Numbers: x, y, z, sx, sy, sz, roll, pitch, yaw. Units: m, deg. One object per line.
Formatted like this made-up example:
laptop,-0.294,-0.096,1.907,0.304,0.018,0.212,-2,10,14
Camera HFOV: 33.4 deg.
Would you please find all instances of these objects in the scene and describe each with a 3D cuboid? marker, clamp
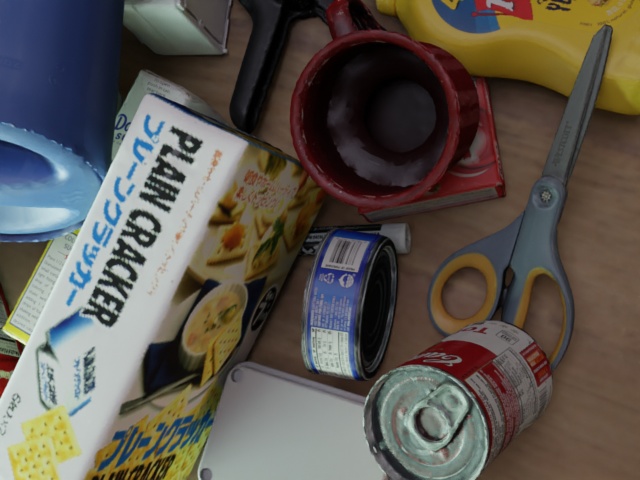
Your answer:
marker,-0.004,0.001,0.663,0.121,0.020,0.020,-2,77,17
clamp,-0.005,-0.156,0.690,0.120,0.039,0.171,-6,76,1

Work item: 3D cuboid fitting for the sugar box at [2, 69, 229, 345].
sugar box,-0.116,-0.007,0.660,0.048,0.093,0.176,28,88,20

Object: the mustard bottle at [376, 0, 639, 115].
mustard bottle,0.110,-0.138,0.631,0.192,0.058,0.096,17,64,18

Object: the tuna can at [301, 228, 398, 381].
tuna can,0.019,0.037,0.613,0.034,0.086,0.086,8,80,17

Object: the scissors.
scissors,0.110,-0.020,0.603,0.096,0.016,0.202,7,99,29

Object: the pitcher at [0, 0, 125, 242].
pitcher,-0.177,-0.133,0.583,0.145,0.149,0.243,-4,63,12

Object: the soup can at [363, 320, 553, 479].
soup can,0.076,0.086,0.566,0.069,0.102,0.068,7,103,30

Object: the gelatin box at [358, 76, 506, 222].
gelatin box,0.063,-0.056,0.649,0.089,0.030,0.073,-11,75,15

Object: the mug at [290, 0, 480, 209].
mug,0.036,-0.079,0.588,0.093,0.081,0.117,-26,90,23

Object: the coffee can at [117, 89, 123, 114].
coffee can,-0.209,-0.123,0.709,0.103,0.102,0.140,-37,70,6

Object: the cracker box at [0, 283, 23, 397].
cracker box,-0.289,0.071,0.707,0.164,0.072,0.214,-27,72,10
